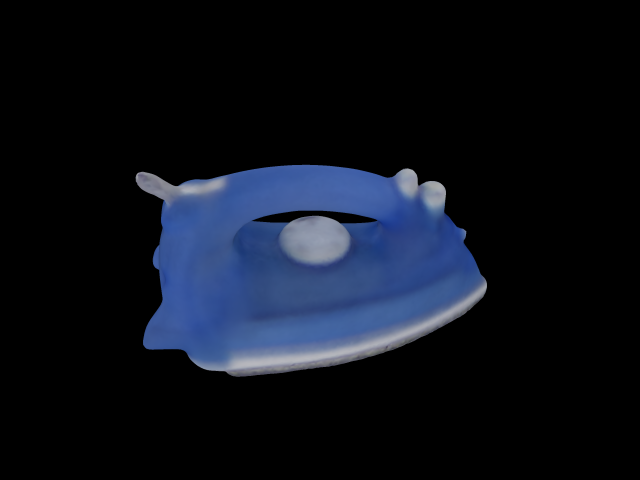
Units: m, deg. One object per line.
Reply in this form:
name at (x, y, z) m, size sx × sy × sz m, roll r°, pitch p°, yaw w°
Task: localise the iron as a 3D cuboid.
iron at (0.004, 0.001, 0.400) m, size 0.258 × 0.141 × 0.118 m, roll -6°, pitch 43°, yaw -6°
